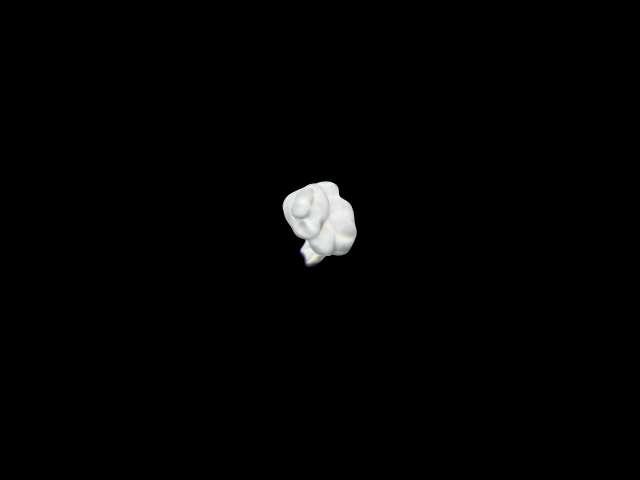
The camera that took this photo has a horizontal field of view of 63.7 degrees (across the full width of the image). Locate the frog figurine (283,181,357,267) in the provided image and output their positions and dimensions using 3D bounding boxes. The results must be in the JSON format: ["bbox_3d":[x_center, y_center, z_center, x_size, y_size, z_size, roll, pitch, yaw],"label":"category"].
[{"bbox_3d":[0.003,-0.043,0.850,0.123,0.140,0.156,8,-32,5],"label":"frog figurine"}]
